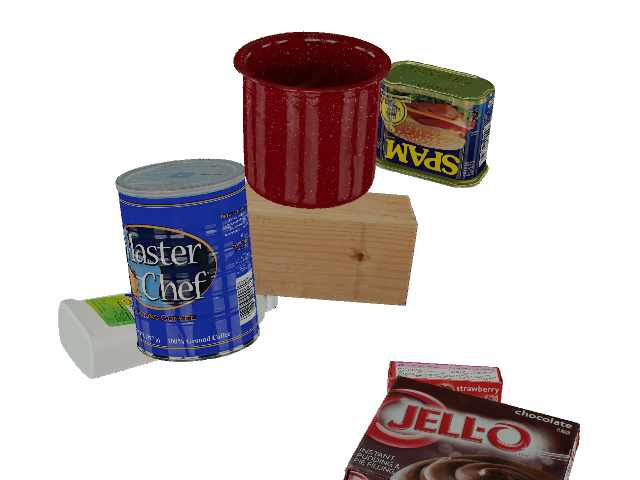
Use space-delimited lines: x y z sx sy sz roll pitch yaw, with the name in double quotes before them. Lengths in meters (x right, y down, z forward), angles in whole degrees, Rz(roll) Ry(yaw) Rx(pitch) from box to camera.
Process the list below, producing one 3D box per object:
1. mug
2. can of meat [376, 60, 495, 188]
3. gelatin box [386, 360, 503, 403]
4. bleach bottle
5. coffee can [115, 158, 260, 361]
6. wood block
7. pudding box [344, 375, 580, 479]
"mug" 0.000 -0.077 0.655 0.093 0.081 0.117 19 35 25
"can of meat" 0.098 -0.102 0.928 0.102 0.084 0.057 17 35 21
"gelatin box" 0.096 0.136 0.842 0.089 0.073 0.030 3 22 2
"bleach bottle" -0.168 0.088 1.240 0.250 0.068 0.103 -12 32 -32
"coffee can" -0.105 0.013 0.861 0.103 0.140 0.103 -4 17 1
"wood block" -0.016 0.001 1.060 0.206 0.091 0.090 5 21 -4
"pudding box" 0.080 0.125 0.594 0.114 0.039 0.090 15 32 17
